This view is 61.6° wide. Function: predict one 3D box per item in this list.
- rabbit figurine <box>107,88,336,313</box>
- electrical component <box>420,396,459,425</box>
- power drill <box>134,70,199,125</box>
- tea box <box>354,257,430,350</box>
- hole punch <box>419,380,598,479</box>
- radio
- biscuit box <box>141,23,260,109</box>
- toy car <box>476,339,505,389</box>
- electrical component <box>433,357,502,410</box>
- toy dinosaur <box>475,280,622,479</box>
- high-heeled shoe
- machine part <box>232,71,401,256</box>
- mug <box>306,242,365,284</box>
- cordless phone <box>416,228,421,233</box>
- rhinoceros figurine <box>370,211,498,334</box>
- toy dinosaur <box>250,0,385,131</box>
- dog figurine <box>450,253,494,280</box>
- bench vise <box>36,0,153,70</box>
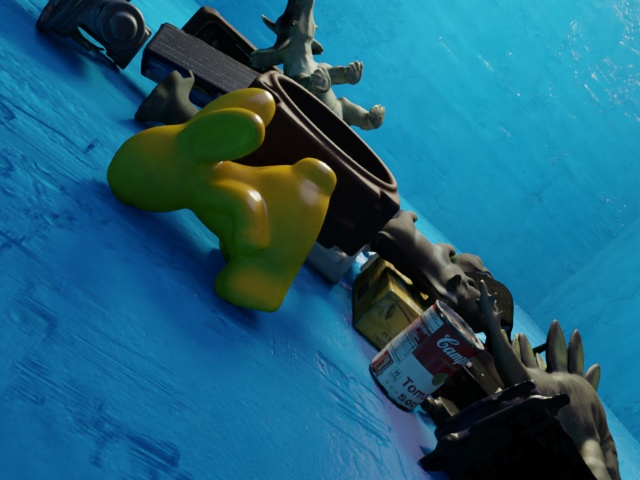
[{"bbox_3d":[-0.083,-0.040,0.439,0.173,0.162,0.122,24,30,-11],"label":"rabbit figurine"},{"bbox_3d":[0.149,0.205,0.604,0.094,0.021,0.063,30,18,-46],"label":"electrical component"},{"bbox_3d":[-0.119,-0.111,0.673,0.207,0.086,0.232,50,14,-11],"label":"power drill"},{"bbox_3d":[0.099,0.089,0.709,0.098,0.068,0.170,43,12,-5],"label":"tea box"},{"bbox_3d":[0.178,0.195,0.502,0.115,0.142,0.092,58,15,-3],"label":"hole punch"},{"bbox_3d":[-0.166,-0.315,1.011,0.229,0.131,0.073,34,15,-38],"label":"radio"},{"bbox_3d":[-0.136,-0.209,0.726,0.202,0.059,0.063,28,60,-10],"label":"biscuit box"},{"bbox_3d":[0.232,0.176,0.796,0.202,0.053,0.089,51,-23,29],"label":"toy car"},{"bbox_3d":[0.181,0.181,0.701,0.134,0.058,0.114,50,12,23],"label":"electrical component"},{"bbox_3d":[0.283,0.206,0.647,0.470,0.105,0.198,43,42,-44],"label":"toy dinosaur"},{"bbox_3d":[0.253,0.147,0.857,0.248,0.145,0.086,39,37,-17],"label":"high-heeled shoe"},{"bbox_3d":[-0.008,-0.091,0.596,0.201,0.087,0.201,41,19,-11],"label":"machine part"},{"bbox_3d":[-0.001,-0.002,0.685,0.107,0.080,0.109,35,16,4],"label":"mug"},{"bbox_3d":[0.130,-0.011,1.090,0.184,0.088,0.147,23,25,-48],"label":"cordless phone"},{"bbox_3d":[0.150,0.042,0.694,0.190,0.073,0.112,43,12,-3],"label":"rhinoceros figurine"},{"bbox_3d":[0.005,-0.240,0.981,0.192,0.131,0.404,26,-28,45],"label":"toy dinosaur"},{"bbox_3d":[0.204,0.069,0.951,0.219,0.108,0.191,46,-15,54],"label":"dog figurine"},{"bbox_3d":[-0.295,-0.300,0.618,0.240,0.129,0.224,39,11,-41],"label":"bench vise"}]
